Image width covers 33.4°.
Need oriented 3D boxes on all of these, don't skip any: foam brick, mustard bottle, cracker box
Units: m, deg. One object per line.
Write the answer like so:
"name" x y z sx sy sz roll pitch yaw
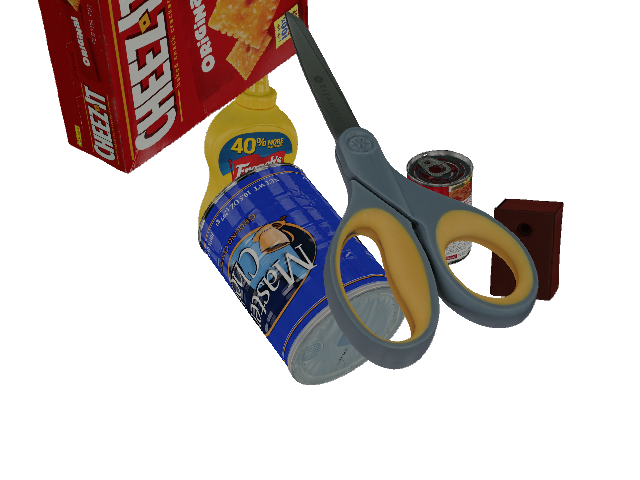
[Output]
"foam brick" 0.176 0.007 0.908 0.053 0.078 0.051 5 15 19
"mustard bottle" -0.072 -0.084 1.098 0.096 0.192 0.058 -4 30 -21
"cracker box" -0.097 -0.173 0.778 0.072 0.164 0.213 27 50 26

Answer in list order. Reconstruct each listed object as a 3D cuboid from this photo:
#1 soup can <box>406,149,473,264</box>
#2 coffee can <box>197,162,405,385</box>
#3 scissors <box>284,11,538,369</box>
"soup can" 0.124 -0.034 1.110 0.068 0.102 0.068 -3 35 2
"coffee can" -0.015 0.024 0.812 0.102 0.103 0.140 0 42 -47
"scissors" 0.036 -0.032 0.466 0.096 0.202 0.016 3 -40 -9
